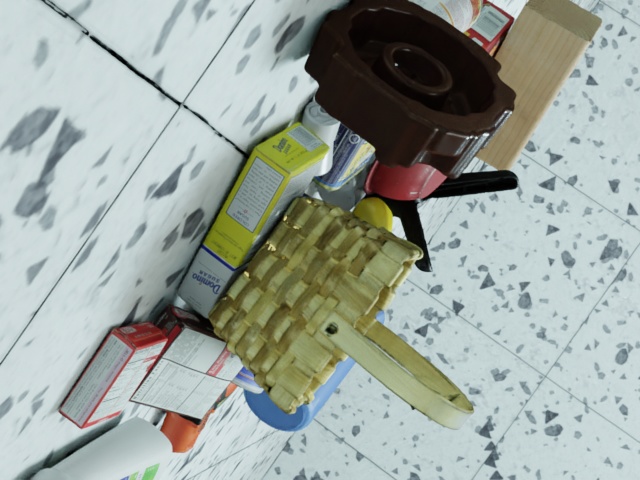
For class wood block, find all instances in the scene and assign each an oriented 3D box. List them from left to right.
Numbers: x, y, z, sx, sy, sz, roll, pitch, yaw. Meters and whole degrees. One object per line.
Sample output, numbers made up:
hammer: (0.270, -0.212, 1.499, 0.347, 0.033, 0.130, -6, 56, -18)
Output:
wood block: (0.255, -0.198, 1.332, 0.090, 0.090, 0.206, -50, 170, -53)

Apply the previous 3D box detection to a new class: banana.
banana: (0.051, -0.012, 1.212, 0.198, 0.037, 0.069, 150, -45, -81)

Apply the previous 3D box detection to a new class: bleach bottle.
bleach bottle: (-0.229, 0.241, 0.999, 0.103, 0.068, 0.250, -57, 168, 13)

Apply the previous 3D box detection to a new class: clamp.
clamp: (0.120, -0.060, 1.267, 0.164, 0.210, 0.036, -37, 134, -14)

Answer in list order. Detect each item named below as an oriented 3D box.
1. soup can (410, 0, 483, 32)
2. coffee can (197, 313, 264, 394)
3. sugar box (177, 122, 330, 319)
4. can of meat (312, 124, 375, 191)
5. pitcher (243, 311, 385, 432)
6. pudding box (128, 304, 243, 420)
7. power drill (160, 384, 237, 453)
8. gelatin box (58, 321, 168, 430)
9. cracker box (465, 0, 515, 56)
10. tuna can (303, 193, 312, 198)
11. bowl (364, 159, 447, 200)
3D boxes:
soup can: (0.107, -0.216, 1.040, 0.102, 0.068, 0.069, -46, 167, -43)
coffee can: (-0.063, 0.072, 1.100, 0.140, 0.103, 0.102, -55, 171, 3)
sugar box: (-0.062, -0.018, 0.971, 0.176, 0.048, 0.093, -56, 171, 30)
can of meat: (0.030, -0.107, 1.079, 0.102, 0.057, 0.084, -41, 165, -55)
pitcher: (-0.018, 0.164, 1.544, 0.242, 0.145, 0.149, -51, 157, -47)
pudding box: (-0.126, 0.116, 0.997, 0.090, 0.039, 0.113, -51, 142, 7)
power drill: (-0.113, 0.151, 1.289, 0.187, 0.057, 0.185, -38, 161, -54)
gelatin box: (-0.175, 0.113, 0.910, 0.089, 0.030, 0.073, -56, 169, 9)
cracker box: (0.148, -0.187, 1.351, 0.164, 0.072, 0.214, -49, 171, -24)
tuna can: (-0.008, -0.020, 1.102, 0.034, 0.086, 0.086, -56, 171, -3)
bowl: (0.121, -0.098, 1.190, 0.162, 0.055, 0.162, -46, 167, -14)
